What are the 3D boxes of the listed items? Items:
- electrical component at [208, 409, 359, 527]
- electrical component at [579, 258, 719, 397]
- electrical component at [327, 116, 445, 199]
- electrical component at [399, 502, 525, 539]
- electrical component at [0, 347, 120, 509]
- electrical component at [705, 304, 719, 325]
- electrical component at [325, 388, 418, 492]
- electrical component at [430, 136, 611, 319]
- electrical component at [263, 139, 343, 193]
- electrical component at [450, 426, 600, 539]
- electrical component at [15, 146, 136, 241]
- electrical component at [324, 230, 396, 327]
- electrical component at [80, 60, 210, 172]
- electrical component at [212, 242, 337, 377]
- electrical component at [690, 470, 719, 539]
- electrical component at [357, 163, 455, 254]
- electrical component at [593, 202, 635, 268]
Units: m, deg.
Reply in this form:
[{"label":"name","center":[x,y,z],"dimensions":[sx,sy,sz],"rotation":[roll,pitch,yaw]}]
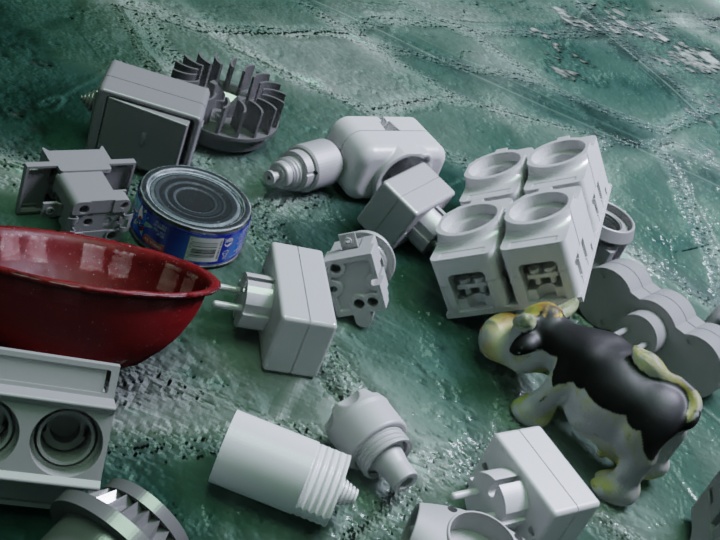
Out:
[{"label":"electrical component","center":[-0.040,0.114,0.607],"dimensions":[0.081,0.043,0.043],"rotation":[22,33,-1]},{"label":"electrical component","center":[0.227,0.048,0.851],"dimensions":[0.074,0.052,0.138],"rotation":[-18,50,-45]},{"label":"electrical component","center":[0.023,-0.095,0.933],"dimensions":[0.095,0.053,0.059],"rotation":[-5,42,-36]},{"label":"electrical component","center":[0.056,0.172,0.579],"dimensions":[0.077,0.044,0.079],"rotation":[23,33,0]},{"label":"electrical component","center":[-0.192,0.074,0.548],"dimensions":[0.121,0.078,0.063],"rotation":[11,6,-18]},{"label":"electrical component","center":[0.322,0.056,0.906],"dimensions":[0.062,0.048,0.048],"rotation":[44,38,19]},{"label":"electrical component","center":[0.011,0.106,0.649],"dimensions":[0.043,0.043,0.062],"rotation":[-9,46,-39]},{"label":"electrical component","center":[0.132,-0.042,0.860],"dimensions":[0.105,0.060,0.186],"rotation":[-9,27,25]},{"label":"electrical component","center":[-0.049,-0.083,0.886],"dimensions":[0.040,0.040,0.078],"rotation":[39,36,23]},{"label":"electrical component","center":[0.089,0.137,0.647],"dimensions":[0.077,0.047,0.065],"rotation":[-3,41,-34]},{"label":"electrical component","center":[-0.194,-0.051,0.753],"dimensions":[0.081,0.042,0.063],"rotation":[-8,47,-37]},{"label":"electrical component","center":[0.000,0.000,0.784],"dimensions":[0.048,0.066,0.055],"rotation":[-10,22,14]},{"label":"electrical component","center":[-0.173,-0.116,0.840],"dimensions":[0.096,0.061,0.061],"rotation":[16,34,-10]},{"label":"electrical component","center":[-0.062,0.023,0.720],"dimensions":[0.076,0.047,0.083],"rotation":[10,35,-18]},{"label":"electrical component","center":[0.288,0.192,0.674],"dimensions":[0.150,0.061,0.089],"rotation":[23,33,1]},{"label":"electrical component","center":[0.051,-0.039,0.877],"dimensions":[0.076,0.047,0.066],"rotation":[45,38,11]},{"label":"electrical component","center":[0.204,-0.026,0.939],"dimensions":[0.078,0.057,0.058],"rotation":[36,35,20]}]
